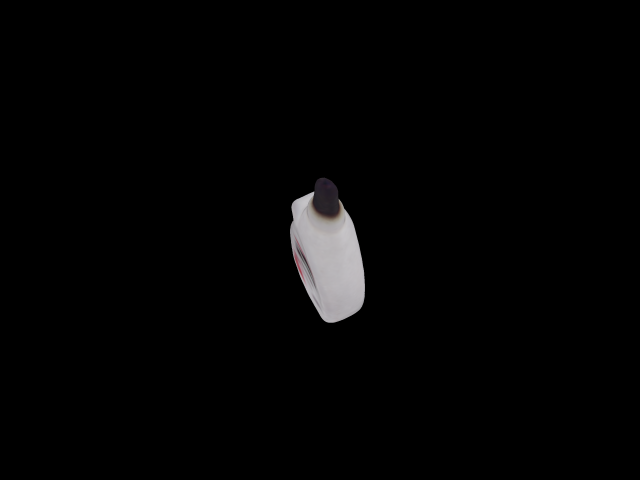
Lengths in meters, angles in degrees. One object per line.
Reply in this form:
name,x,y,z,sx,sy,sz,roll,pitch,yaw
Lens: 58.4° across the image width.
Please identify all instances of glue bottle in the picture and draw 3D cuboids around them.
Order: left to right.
glue bottle,0.004,0.001,0.400,0.037,0.173,0.078,-26,69,-10
